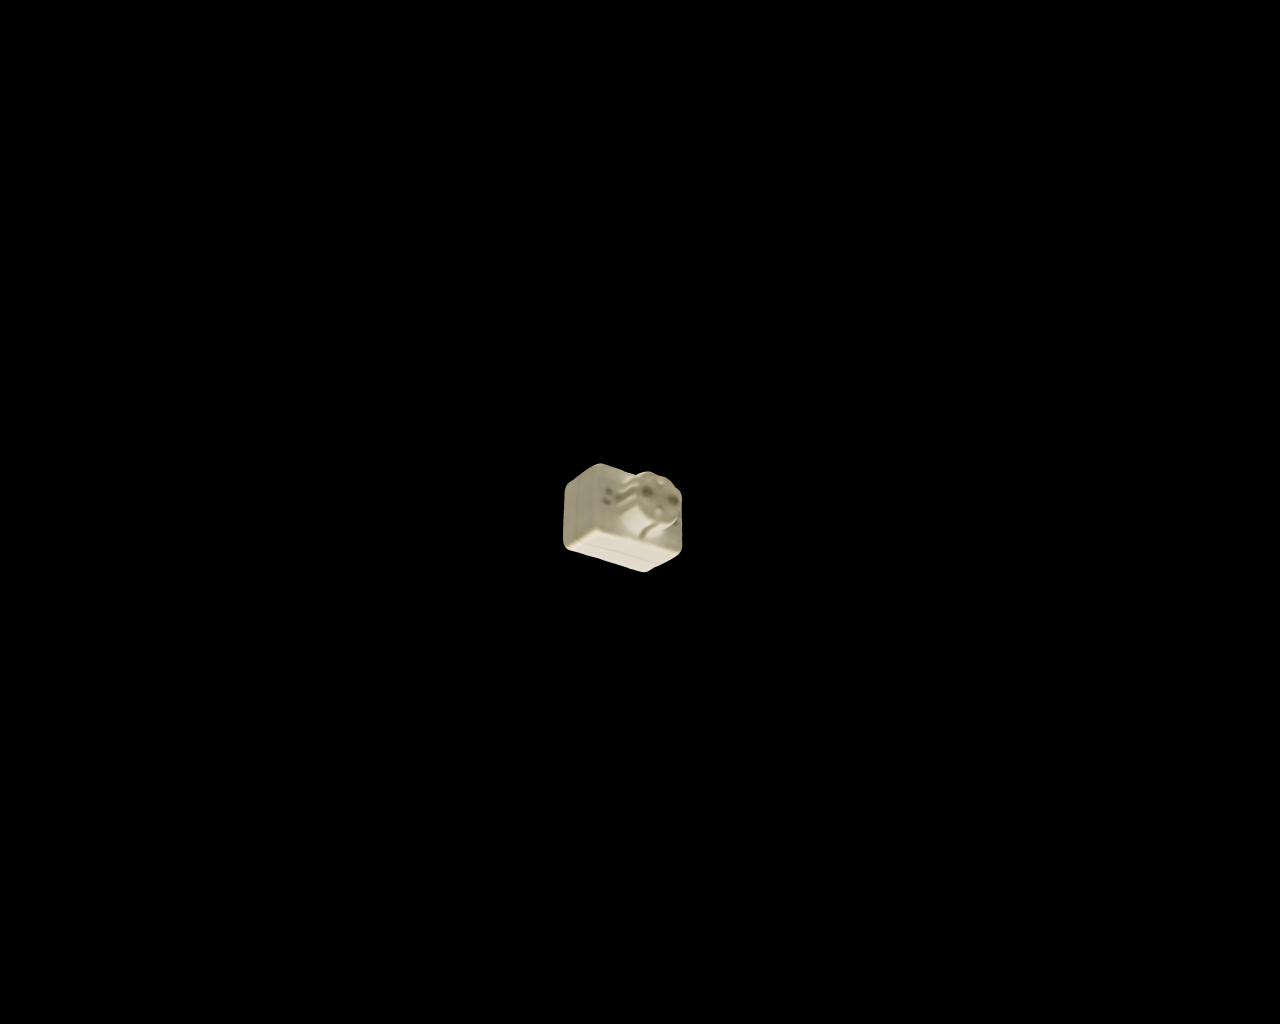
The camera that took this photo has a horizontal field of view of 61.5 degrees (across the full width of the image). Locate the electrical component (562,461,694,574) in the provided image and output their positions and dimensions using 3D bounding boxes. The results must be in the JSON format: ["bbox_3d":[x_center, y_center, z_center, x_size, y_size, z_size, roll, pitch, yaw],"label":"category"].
[{"bbox_3d":[0.001,-0.003,0.650,0.066,0.047,0.076,18,-32,-31],"label":"electrical component"}]
